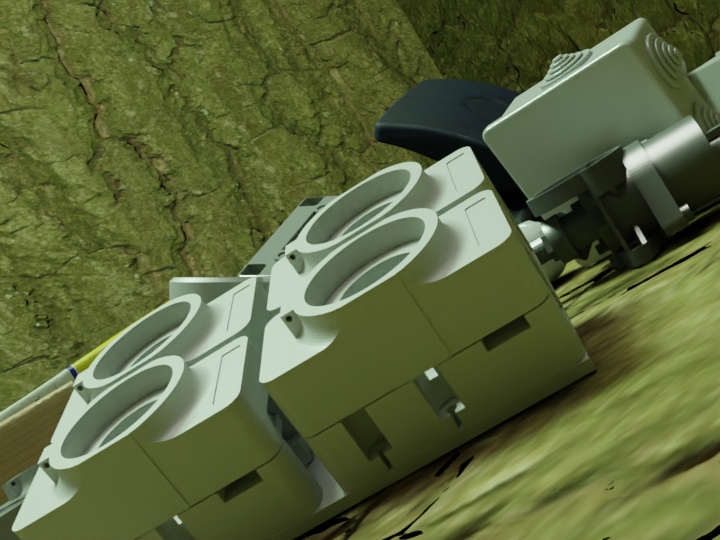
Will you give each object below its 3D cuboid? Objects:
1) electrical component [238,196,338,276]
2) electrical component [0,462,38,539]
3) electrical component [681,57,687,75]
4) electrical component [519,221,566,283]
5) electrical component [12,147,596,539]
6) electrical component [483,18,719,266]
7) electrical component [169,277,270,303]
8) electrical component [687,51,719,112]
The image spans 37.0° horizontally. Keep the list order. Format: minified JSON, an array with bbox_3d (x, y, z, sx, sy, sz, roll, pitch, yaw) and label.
[{"bbox_3d":[0.000,0.000,0.642,0.109,0.056,0.108,-1,29,24],"label":"electrical component"},{"bbox_3d":[-0.154,0.128,0.500,0.186,0.060,0.105,-33,2,-44],"label":"electrical component"},{"bbox_3d":[0.179,-0.099,0.711,0.054,0.095,0.059,16,18,17],"label":"electrical component"},{"bbox_3d":[0.081,0.000,0.552,0.035,0.035,0.061,-30,5,46],"label":"electrical component"},{"bbox_3d":[-0.024,0.035,0.382,0.186,0.060,0.105,-31,19,10],"label":"electrical component"},{"bbox_3d":[0.125,-0.063,0.531,0.100,0.099,0.048,-31,14,37],"label":"electrical component"},{"bbox_3d":[-0.022,0.040,0.521,0.138,0.073,0.052,0,0,-12],"label":"electrical component"},{"bbox_3d":[0.268,-0.129,0.638,0.109,0.056,0.109,-31,1,-5],"label":"electrical component"}]
